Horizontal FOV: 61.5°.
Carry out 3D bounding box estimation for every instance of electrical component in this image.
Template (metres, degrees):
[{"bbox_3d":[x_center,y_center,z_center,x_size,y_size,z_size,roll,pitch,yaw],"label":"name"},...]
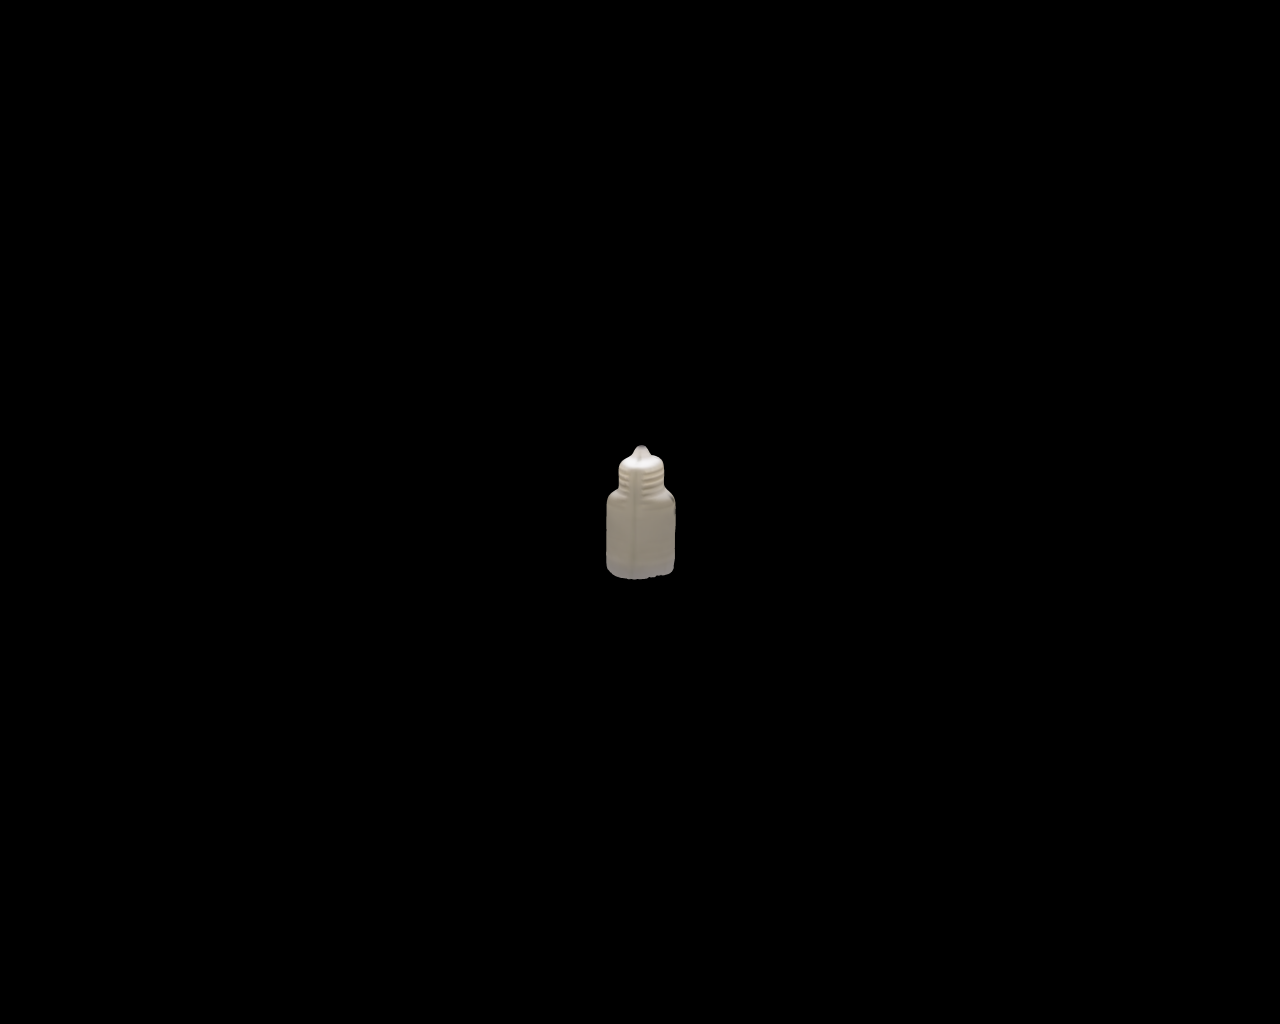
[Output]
[{"bbox_3d":[0.001,-0.003,0.650,0.043,0.080,0.043,0,15,0],"label":"electrical component"}]
